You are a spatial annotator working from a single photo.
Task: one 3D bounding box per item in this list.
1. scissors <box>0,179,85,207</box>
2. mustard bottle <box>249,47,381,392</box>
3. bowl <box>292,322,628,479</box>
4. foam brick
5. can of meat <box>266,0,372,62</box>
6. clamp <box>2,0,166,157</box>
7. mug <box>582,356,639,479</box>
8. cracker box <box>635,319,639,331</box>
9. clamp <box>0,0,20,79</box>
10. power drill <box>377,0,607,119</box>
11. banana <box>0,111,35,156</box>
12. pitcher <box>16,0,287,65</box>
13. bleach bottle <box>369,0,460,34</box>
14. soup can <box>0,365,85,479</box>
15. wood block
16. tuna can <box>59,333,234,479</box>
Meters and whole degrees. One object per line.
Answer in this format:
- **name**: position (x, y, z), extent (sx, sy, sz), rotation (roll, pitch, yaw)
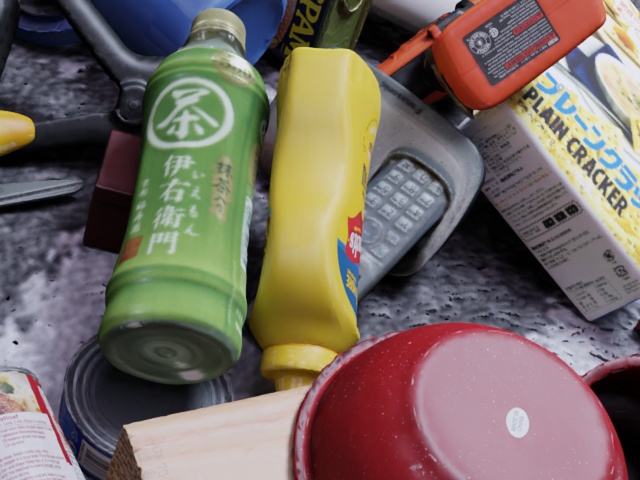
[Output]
- **scissors**: position (-0.229, -0.004, 0.588), extent (0.201, 0.016, 0.096), rotation (3, 49, -19)
- **mustard bottle**: position (-0.003, 0.001, 0.571), extent (0.058, 0.096, 0.191), rotation (4, 69, 6)
- **bowl**: position (0.072, 0.091, 0.461), extent (0.162, 0.055, 0.162), rotation (11, 47, -13)
- **foam brick**: position (-0.095, -0.023, 0.634), extent (0.078, 0.053, 0.051), rotation (15, 45, -10)
- **can of meat**: position (-0.013, -0.178, 0.782), extent (0.084, 0.102, 0.057), rotation (37, 44, 17)
- **clamp**: position (-0.120, -0.095, 0.665), extent (0.171, 0.120, 0.039), rotation (12, 8, -16)
- **mug**: position (0.170, 0.127, 0.565), extent (0.117, 0.081, 0.093), rotation (42, 69, 15)
- **cracker box**: position (0.320, -0.005, 0.671), extent (0.163, 0.214, 0.072), rotation (-9, 51, -29)
- **clamp**: position (-0.231, -0.176, 0.677), extent (0.210, 0.165, 0.036), rotation (69, 14, 17)
- **power drill**: position (0.120, -0.140, 0.714), extent (0.184, 0.188, 0.057), rotation (-37, 98, -2)
- **banana**: position (-0.267, -0.075, 0.613), extent (0.198, 0.037, 0.069), rotation (19, 59, 4)
- **pitcher**: position (-0.149, -0.204, 0.745), extent (0.243, 0.149, 0.144), rotation (43, 31, 15)
- **bleach bottle**: position (0.085, -0.191, 0.856), extent (0.251, 0.068, 0.102), rotation (29, 11, -4)
- **soup can**: position (-0.137, 0.116, 0.473), extent (0.068, 0.069, 0.102), rotation (-15, 56, -33)
- **wood block**: position (0.009, 0.126, 0.508), extent (0.205, 0.091, 0.090), rotation (-8, 53, -29)
- **tuna can**: position (-0.089, 0.086, 0.546), extent (0.086, 0.034, 0.086), rotation (11, 45, -12)
